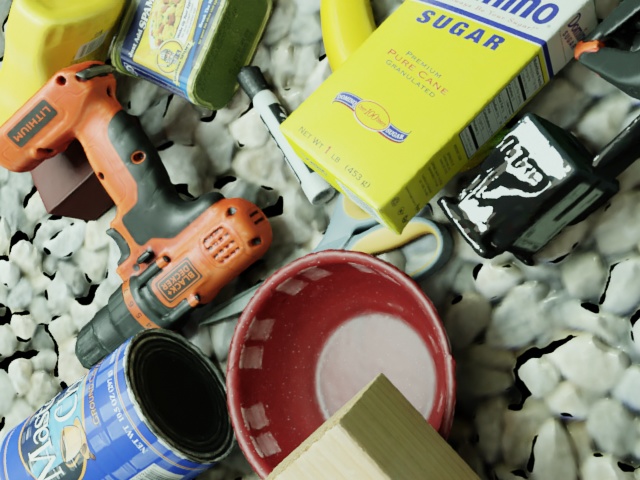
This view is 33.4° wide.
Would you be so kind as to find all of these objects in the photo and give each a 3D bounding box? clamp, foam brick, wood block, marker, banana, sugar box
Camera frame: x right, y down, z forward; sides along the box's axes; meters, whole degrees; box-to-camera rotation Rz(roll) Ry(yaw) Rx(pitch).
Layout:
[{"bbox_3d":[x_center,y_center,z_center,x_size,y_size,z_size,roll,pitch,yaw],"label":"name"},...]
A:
[{"bbox_3d":[0.201,-0.106,0.544,0.172,0.039,0.120,-28,37,52],"label":"clamp"},{"bbox_3d":[-0.175,-0.058,0.817,0.078,0.051,0.053,-36,66,25],"label":"foam brick"},{"bbox_3d":[0.062,0.183,0.561,0.206,0.090,0.091,47,110,5],"label":"wood block"},{"bbox_3d":[-0.026,-0.076,0.740,0.020,0.020,0.121,-41,63,22],"label":"marker"},{"bbox_3d":[0.047,-0.106,0.689,0.069,0.037,0.198,-38,64,-2],"label":"banana"},{"bbox_3d":[0.070,-0.096,0.630,0.176,0.048,0.093,-47,60,-3],"label":"sugar box"}]

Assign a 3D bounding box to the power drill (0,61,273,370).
[{"bbox_3d":[-0.149,-0.016,0.753,0.185,0.057,0.187,-38,93,21],"label":"power drill"}]

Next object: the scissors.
[{"bbox_3d":[-0.005,0.001,0.718,0.202,0.016,0.096,-9,77,32],"label":"scissors"}]

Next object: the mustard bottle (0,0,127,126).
[{"bbox_3d":[-0.206,-0.121,0.812,0.058,0.096,0.192,38,136,5],"label":"mustard bottle"}]

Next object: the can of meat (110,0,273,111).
[{"bbox_3d":[-0.092,-0.153,0.773,0.084,0.057,0.102,28,99,31],"label":"can of meat"}]

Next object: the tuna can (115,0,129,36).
[{"bbox_3d":[-0.172,-0.208,0.847,0.086,0.033,0.086,-5,81,33],"label":"tuna can"}]

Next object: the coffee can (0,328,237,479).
[{"bbox_3d":[-0.141,0.139,0.736,0.140,0.102,0.103,-36,65,24],"label":"coffee can"}]

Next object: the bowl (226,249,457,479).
[{"bbox_3d":[0.021,0.088,0.662,0.162,0.055,0.162,-4,82,32],"label":"bowl"}]
